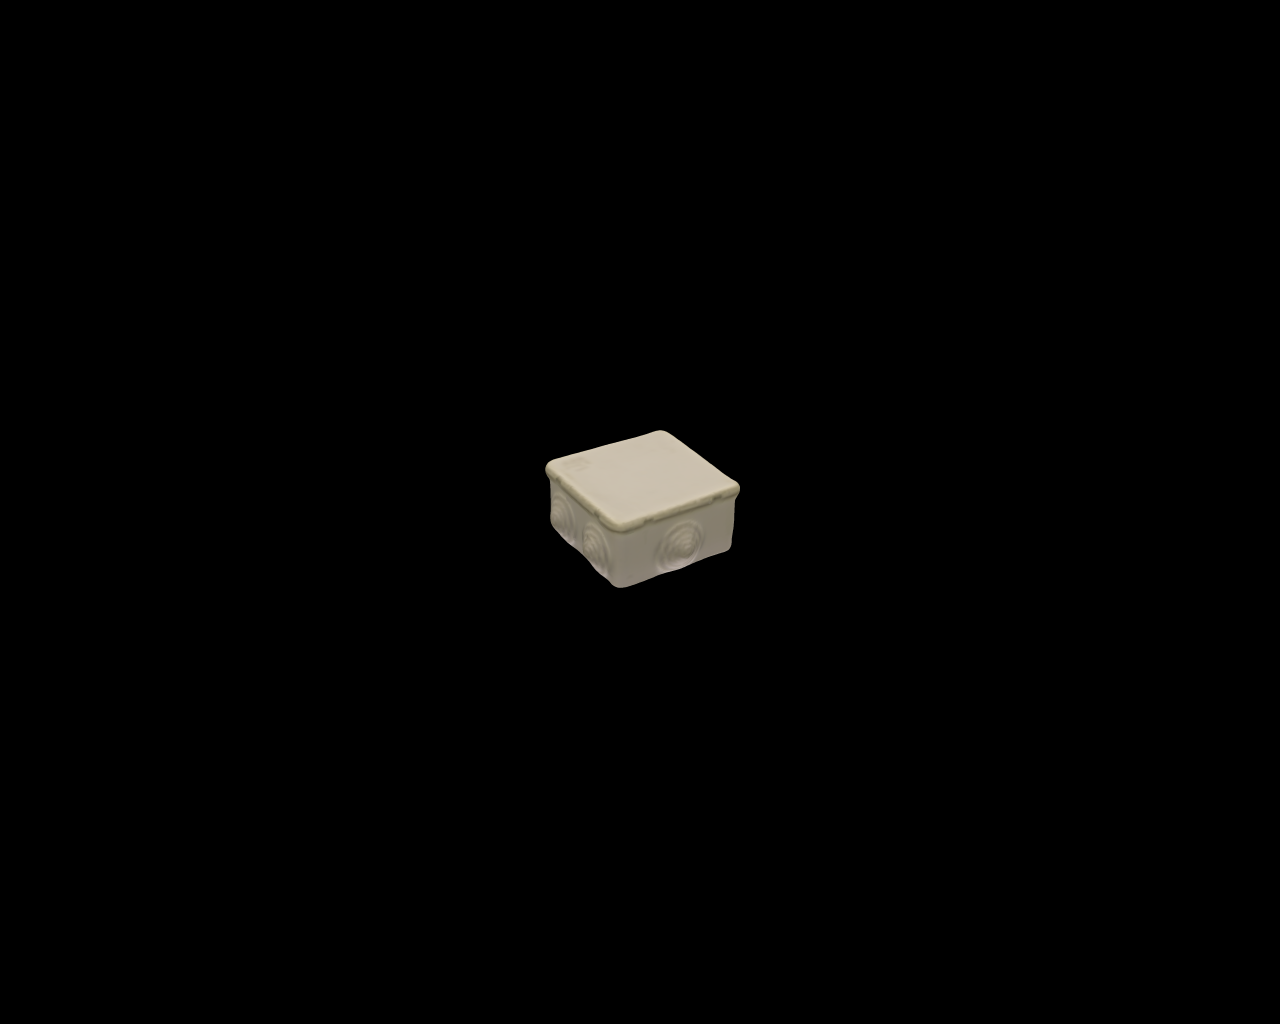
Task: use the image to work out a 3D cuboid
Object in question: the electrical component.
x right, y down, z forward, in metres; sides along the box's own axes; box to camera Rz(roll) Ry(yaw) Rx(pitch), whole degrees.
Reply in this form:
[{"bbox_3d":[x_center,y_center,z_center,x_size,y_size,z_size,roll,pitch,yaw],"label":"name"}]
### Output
[{"bbox_3d":[0.001,-0.003,0.650,0.100,0.048,0.100,-18,36,-27],"label":"electrical component"}]
